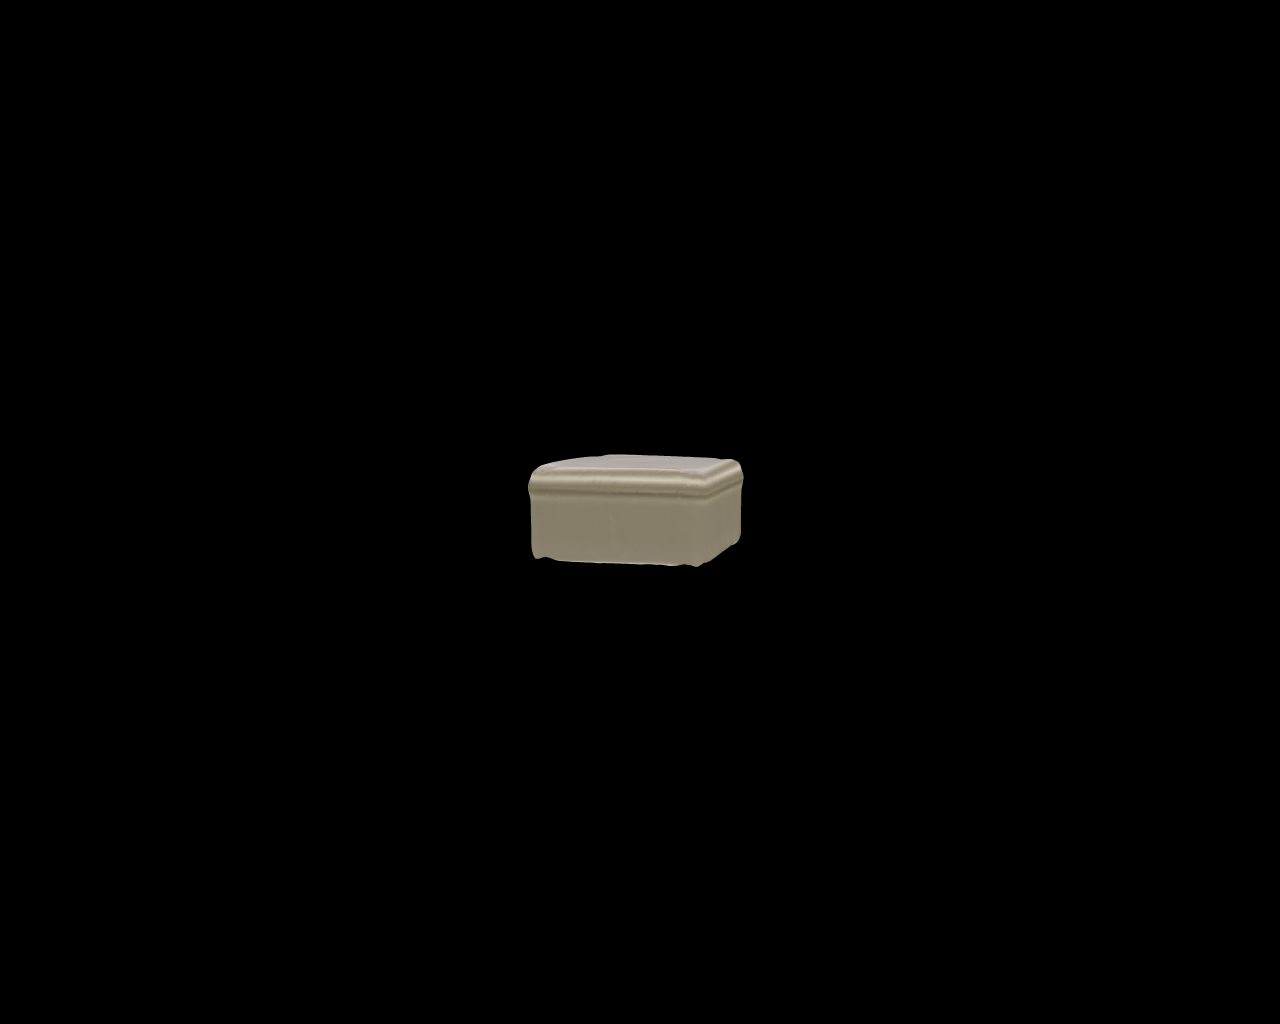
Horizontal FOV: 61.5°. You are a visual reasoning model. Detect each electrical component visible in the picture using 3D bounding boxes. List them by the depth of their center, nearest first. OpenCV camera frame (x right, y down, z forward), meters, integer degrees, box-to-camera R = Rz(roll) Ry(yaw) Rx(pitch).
[{"bbox_3d":[0.001,-0.003,0.650,0.109,0.056,0.109,2,8,18],"label":"electrical component"}]
